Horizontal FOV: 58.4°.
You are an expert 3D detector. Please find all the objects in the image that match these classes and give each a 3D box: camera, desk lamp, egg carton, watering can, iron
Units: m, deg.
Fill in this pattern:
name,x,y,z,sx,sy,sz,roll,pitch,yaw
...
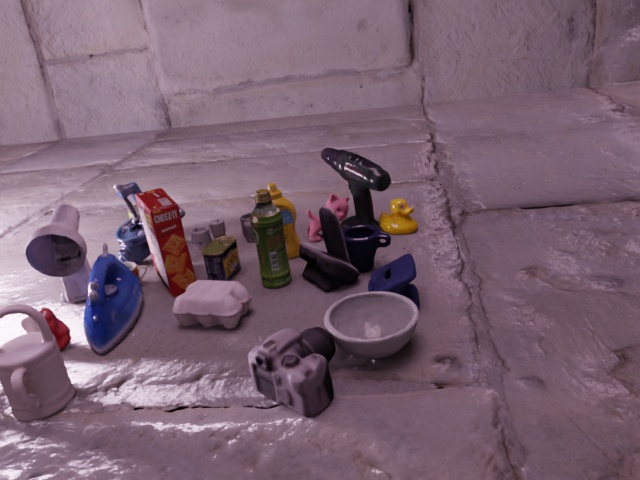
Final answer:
name,x,y,z,sx,sy,sz,roll,pitch,yaw
camera,-0.029,0.195,0.935,0.142,0.101,0.137,15,32,42
desk lamp,-0.576,0.036,1.318,0.118,0.214,0.203,-10,23,-6
egg carton,-0.220,0.132,1.177,0.150,0.069,0.107,0,24,16
watering can,-0.492,0.192,0.958,0.101,0.194,0.172,-23,28,-32
iron,-0.448,0.113,1.195,0.119,0.141,0.258,-11,23,-7

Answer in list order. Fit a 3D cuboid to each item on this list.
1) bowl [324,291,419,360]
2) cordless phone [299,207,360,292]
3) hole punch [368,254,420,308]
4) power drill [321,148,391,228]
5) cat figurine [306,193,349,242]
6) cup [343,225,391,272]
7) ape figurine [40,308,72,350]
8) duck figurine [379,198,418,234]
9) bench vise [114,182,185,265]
name,x,y,z,sx,sy,sz,roll,pitch,yaw
bowl,0.093,0.160,1.011,0.167,0.075,0.167,-6,23,3
cordless phone,0.012,0.004,1.256,0.094,0.185,0.147,-23,28,-31
hole punch,0.146,0.085,1.148,0.101,0.091,0.108,-5,23,5
power drill,0.092,-0.132,1.519,0.076,0.209,0.228,-26,29,-36
cat figurine,0.024,-0.067,1.504,0.128,0.118,0.067,-12,24,-10
cup,0.107,0.024,1.298,0.117,0.095,0.092,3,25,22
ape figurine,-0.536,0.178,1.133,0.078,0.092,0.076,-8,23,-2
duck figurine,0.202,-0.067,1.492,0.104,0.086,0.078,10,29,34
bench vise,-0.461,-0.063,1.508,0.121,0.220,0.208,4,26,24
